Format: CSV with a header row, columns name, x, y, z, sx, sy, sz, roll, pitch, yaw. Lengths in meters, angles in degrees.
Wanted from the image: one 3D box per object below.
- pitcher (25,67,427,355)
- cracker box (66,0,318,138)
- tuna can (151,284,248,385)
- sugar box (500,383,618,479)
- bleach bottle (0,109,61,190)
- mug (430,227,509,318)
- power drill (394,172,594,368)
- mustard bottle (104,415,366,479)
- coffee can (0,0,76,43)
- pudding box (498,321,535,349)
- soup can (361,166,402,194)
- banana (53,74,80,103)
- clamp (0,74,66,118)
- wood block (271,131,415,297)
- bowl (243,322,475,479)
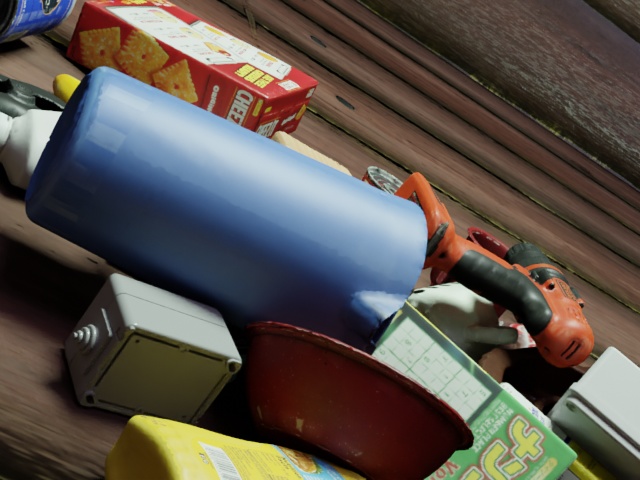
name,x,y,z,sx,sy,sz,roll,pitch,yaw
pitcher,-0.063,-0.017,0.709,0.242,0.149,0.145,26,60,-20
cracker box,-0.129,-0.177,1.112,0.214,0.072,0.164,30,21,9
tuna can,-0.084,0.059,0.734,0.086,0.034,0.086,33,18,-12
sugar box,0.168,0.195,0.769,0.176,0.093,0.048,43,18,18
bleach bottle,-0.139,-0.030,0.808,0.250,0.068,0.102,23,35,-24
mug,0.165,0.042,1.153,0.117,0.082,0.093,21,24,-41
power drill,0.145,0.017,0.933,0.187,0.057,0.184,31,18,-17
mustard bottle,-0.019,0.152,0.584,0.191,0.058,0.096,21,17,-39
coffee can,-0.289,-0.228,0.952,0.103,0.103,0.140,36,19,-3
pudding box,0.204,0.116,1.056,0.090,0.039,0.113,9,16,12
soup can,0.044,-0.011,1.029,0.068,0.102,0.068,33,18,-13
banana,-0.168,-0.080,0.925,0.198,0.037,0.069,40,1,7
clamp,-0.252,-0.114,0.844,0.171,0.039,0.120,22,28,-49
wood block,-0.006,0.001,0.932,0.090,0.090,0.206,28,20,-28
bowl,0.012,0.115,0.668,0.162,0.055,0.162,25,-20,10
